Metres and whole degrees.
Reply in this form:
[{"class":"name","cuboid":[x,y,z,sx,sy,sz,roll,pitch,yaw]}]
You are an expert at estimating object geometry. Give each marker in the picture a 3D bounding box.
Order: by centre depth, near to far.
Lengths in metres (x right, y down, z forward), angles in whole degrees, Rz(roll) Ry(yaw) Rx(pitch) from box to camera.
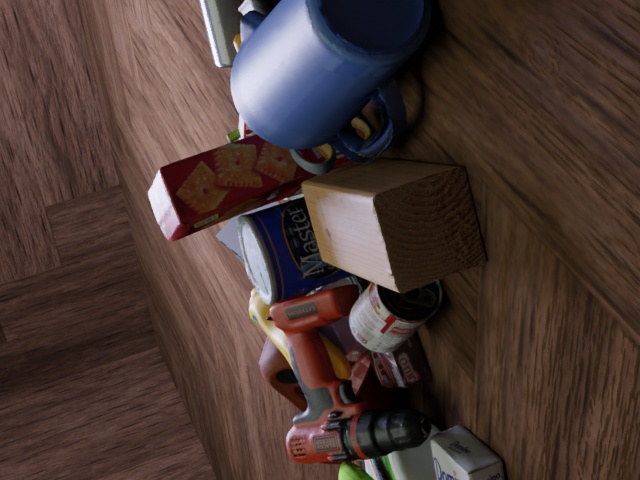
[{"class":"marker","cuboid":[0.047,0.058,1.276,0.020,0.020,0.121,96,151,-57]}]

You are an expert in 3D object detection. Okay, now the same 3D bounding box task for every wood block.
[{"class":"wood block","cuboid":[0.062,-0.020,1.000,0.206,0.090,0.091,-160,53,-71]}]

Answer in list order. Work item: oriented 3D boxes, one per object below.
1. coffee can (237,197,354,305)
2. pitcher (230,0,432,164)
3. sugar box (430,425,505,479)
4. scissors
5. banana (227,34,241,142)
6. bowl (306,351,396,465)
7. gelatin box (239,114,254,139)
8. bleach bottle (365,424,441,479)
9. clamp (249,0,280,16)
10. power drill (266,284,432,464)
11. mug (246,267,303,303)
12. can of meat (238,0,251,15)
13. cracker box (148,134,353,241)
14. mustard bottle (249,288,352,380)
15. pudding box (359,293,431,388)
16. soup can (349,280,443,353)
[{"class":"coffee can","cuboid":[-0.008,0.001,1.170,0.103,0.140,0.103,162,90,-75]},{"class":"pitcher","cuboid":[0.015,-0.164,0.957,0.243,0.149,0.145,152,125,-72]},{"class":"sugar box","cuboid":[0.160,0.289,1.094,0.093,0.048,0.176,-145,39,-67]},{"class":"scissors","cuboid":[-0.008,-0.141,1.128,0.016,0.096,0.202,88,167,-46]},{"class":"banana","cuboid":[-0.075,-0.185,1.312,0.037,0.069,0.198,59,158,27]},{"class":"bowl","cuboid":[0.045,0.212,1.289,0.055,0.162,0.162,31,163,-4]},{"class":"gelatin box","cuboid":[-0.061,-0.155,1.301,0.089,0.073,0.030,100,158,-62]},{"class":"bleach bottle","cuboid":[0.100,0.278,1.266,0.251,0.068,0.102,118,129,-73]},{"class":"clamp","cuboid":[-0.027,-0.224,1.109,0.039,0.120,0.171,-9,77,51]},{"class":"power drill","cuboid":[0.024,0.146,1.155,0.185,0.057,0.187,-17,83,36]},{"class":"mug","cuboid":[-0.044,0.016,1.276,0.117,0.093,0.082,41,124,-11]},{"class":"can of meat","cuboid":[-0.045,-0.236,1.192,0.102,0.057,0.084,175,74,-75]},{"class":"cracker box","cuboid":[-0.077,-0.070,1.192,0.164,0.213,0.072,152,98,-75]},{"class":"mustard bottle","cuboid":[-0.039,0.109,1.321,0.096,0.058,0.192,42,-179,-39]},{"class":"pudding box","cuboid":[0.076,0.109,1.193,0.090,0.039,0.113,151,101,-73]},{"class":"soup can","cuboid":[0.074,0.068,1.076,0.068,0.068,0.102,67,157,18]}]
